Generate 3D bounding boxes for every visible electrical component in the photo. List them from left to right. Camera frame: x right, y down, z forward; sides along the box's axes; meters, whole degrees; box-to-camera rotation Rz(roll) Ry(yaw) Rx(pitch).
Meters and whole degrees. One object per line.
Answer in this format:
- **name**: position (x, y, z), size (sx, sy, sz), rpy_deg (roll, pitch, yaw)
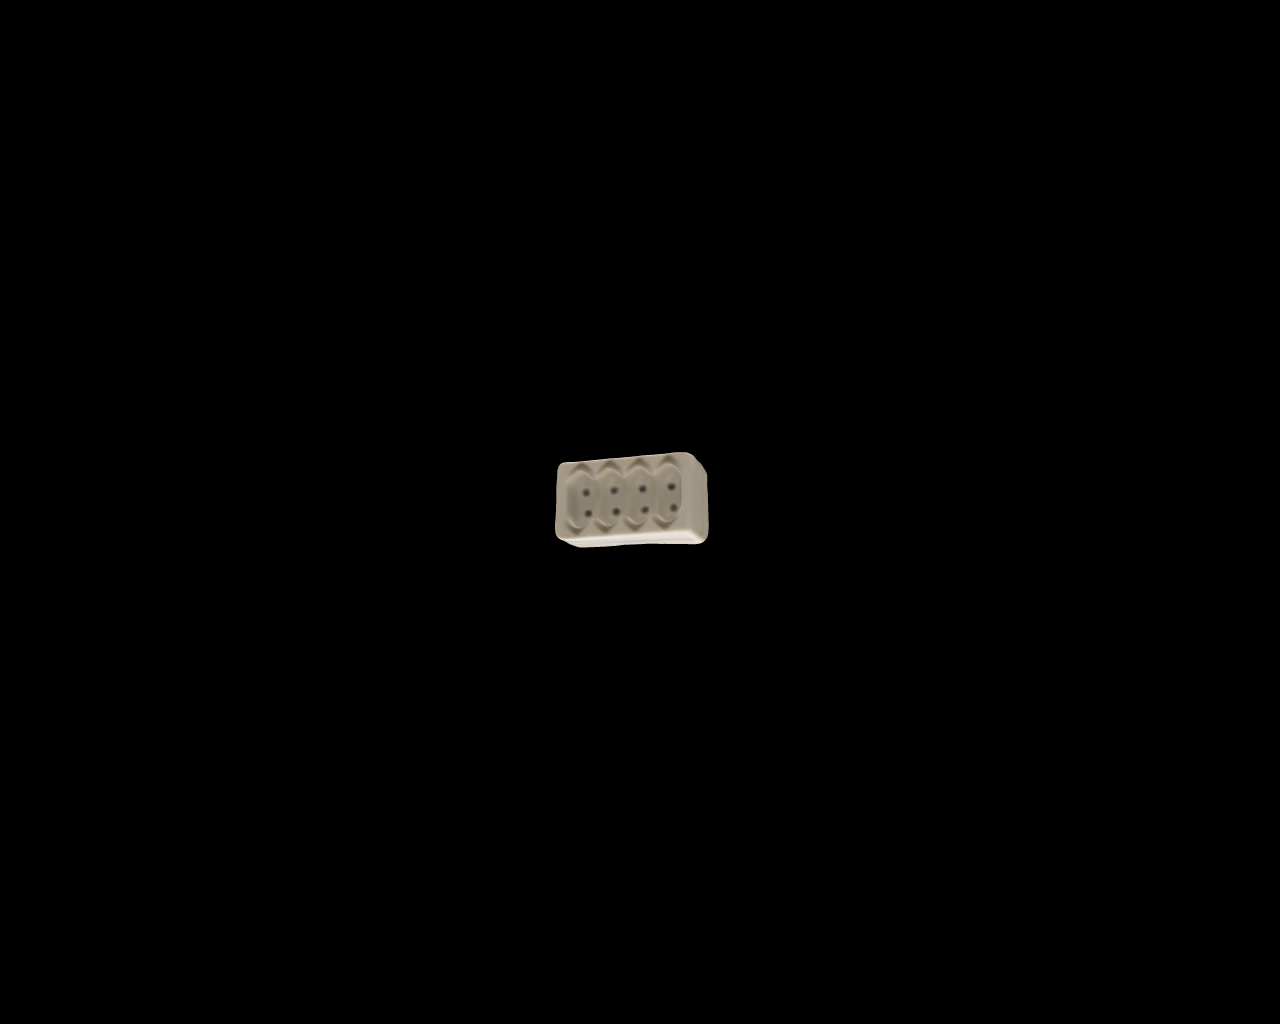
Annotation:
- **electrical component**: position (0.001, -0.003, 0.650), size (0.083, 0.047, 0.075), rpy_deg (-3, -11, 16)
